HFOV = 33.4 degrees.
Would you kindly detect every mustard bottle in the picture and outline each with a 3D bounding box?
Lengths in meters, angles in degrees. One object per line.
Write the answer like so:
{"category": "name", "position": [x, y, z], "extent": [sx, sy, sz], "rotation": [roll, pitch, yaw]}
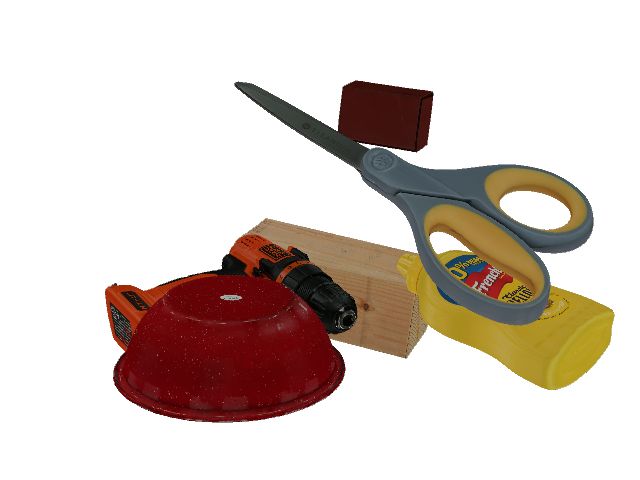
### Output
{"category": "mustard bottle", "position": [0.142, 0.054, 0.902], "extent": [0.192, 0.058, 0.096], "rotation": [26, 42, 38]}

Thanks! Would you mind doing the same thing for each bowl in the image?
{"category": "bowl", "position": [-0.062, 0.064, 0.735], "extent": [0.162, 0.055, 0.162], "rotation": [1, 18, 0]}

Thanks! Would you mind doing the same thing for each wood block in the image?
{"category": "wood block", "position": [0.014, 0.050, 1.178], "extent": [0.206, 0.091, 0.090], "rotation": [14, 23, 17]}

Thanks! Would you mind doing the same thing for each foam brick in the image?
{"category": "foam brick", "position": [0.060, -0.116, 0.994], "extent": [0.078, 0.051, 0.053], "rotation": [11, 17, 16]}

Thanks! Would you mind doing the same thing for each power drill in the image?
{"category": "power drill", "position": [-0.082, 0.059, 0.951], "extent": [0.187, 0.057, 0.185], "rotation": [-17, 25, -28]}

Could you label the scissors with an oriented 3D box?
{"category": "scissors", "position": [0.050, -0.038, 0.525], "extent": [0.096, 0.202, 0.016], "rotation": [-27, -34, -22]}
